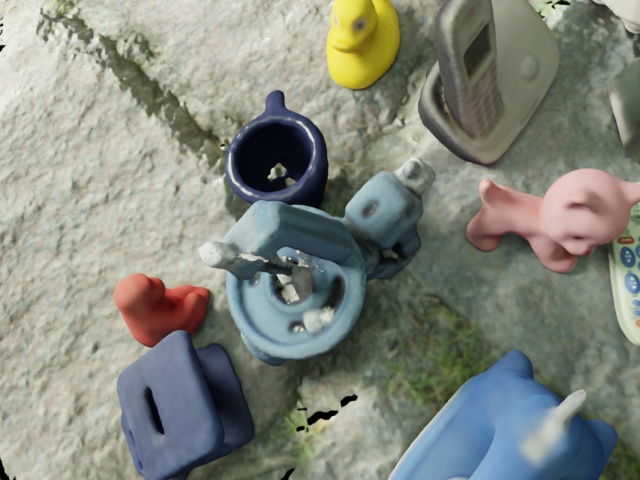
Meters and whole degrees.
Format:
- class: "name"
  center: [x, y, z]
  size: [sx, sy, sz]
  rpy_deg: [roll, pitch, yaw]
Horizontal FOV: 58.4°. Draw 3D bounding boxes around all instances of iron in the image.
- class: "iron"
  center: [0.095, 0.196, 0.393]
  size: [0.118, 0.142, 0.258]
  rpy_deg: [40, 83, 21]

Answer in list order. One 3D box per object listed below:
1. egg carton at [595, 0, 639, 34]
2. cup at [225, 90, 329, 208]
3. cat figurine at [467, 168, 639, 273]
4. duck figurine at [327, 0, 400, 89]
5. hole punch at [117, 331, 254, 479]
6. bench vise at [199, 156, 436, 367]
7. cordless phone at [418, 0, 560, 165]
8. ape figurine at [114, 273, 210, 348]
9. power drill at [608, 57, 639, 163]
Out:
- class: "egg carton"
  center: [0.300, -0.274, 0.552]
  size: [0.107, 0.069, 0.150]
  rpy_deg: [-35, 68, -2]
- class: "cup"
  center: [-0.032, -0.070, 0.537]
  size: [0.091, 0.095, 0.118]
  rpy_deg: [-7, 70, 10]
- class: "cat figurine"
  center: [0.188, -0.025, 0.463]
  size: [0.127, 0.118, 0.067]
  rpy_deg: [15, 75, 17]
- class: "duck figurine"
  center: [0.040, -0.218, 0.578]
  size: [0.077, 0.086, 0.105]
  rpy_deg: [18, 76, 17]
- class: "hole punch"
  center: [-0.122, 0.145, 0.483]
  size: [0.101, 0.091, 0.108]
  rpy_deg: [-27, 68, 2]
- class: "bench vise"
  center: [-0.006, -0.004, 0.441]
  size: [0.121, 0.220, 0.207]
  rpy_deg: [27, 79, 19]
- class: "cordless phone"
  center: [0.146, -0.163, 0.483]
  size: [0.094, 0.185, 0.148]
  rpy_deg: [30, 80, 20]
- class: "ape figurine"
  center: [-0.151, 0.057, 0.519]
  size: [0.077, 0.092, 0.076]
  rpy_deg: [34, 81, 20]
- class: "power drill"
  center: [0.292, -0.144, 0.433]
  size: [0.075, 0.209, 0.229]
  rpy_deg: [-8, 70, 9]
